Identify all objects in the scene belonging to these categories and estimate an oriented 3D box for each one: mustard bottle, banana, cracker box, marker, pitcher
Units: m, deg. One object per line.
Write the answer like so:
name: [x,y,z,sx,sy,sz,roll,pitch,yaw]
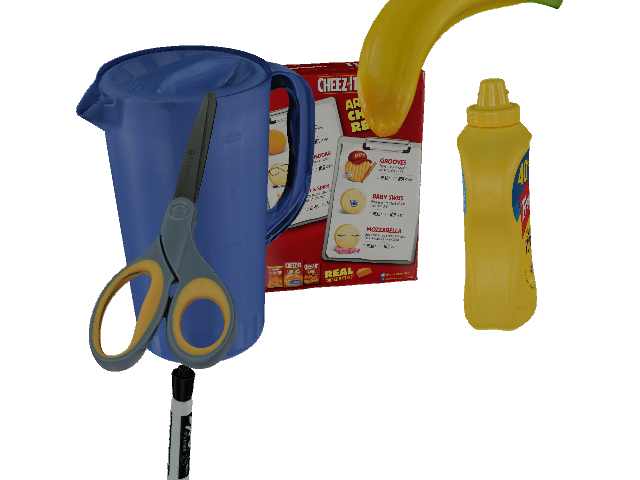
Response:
mustard bottle: [0.139,-0.032,0.846,0.058,0.191,0.096,1,18,19]
banana: [0.071,-0.128,0.631,0.070,0.037,0.197,33,52,23]
cracker box: [0.012,-0.063,1.039,0.164,0.214,0.072,-4,21,-11]
marker: [-0.116,0.156,0.881,0.020,0.121,0.020,5,26,-3]
pitcher: [-0.092,-0.029,0.862,0.149,0.243,0.144,8,29,16]

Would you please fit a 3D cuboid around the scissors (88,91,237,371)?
scissors: [-0.072,-0.003,0.659,0.096,0.201,0.016,19,-26,15]
